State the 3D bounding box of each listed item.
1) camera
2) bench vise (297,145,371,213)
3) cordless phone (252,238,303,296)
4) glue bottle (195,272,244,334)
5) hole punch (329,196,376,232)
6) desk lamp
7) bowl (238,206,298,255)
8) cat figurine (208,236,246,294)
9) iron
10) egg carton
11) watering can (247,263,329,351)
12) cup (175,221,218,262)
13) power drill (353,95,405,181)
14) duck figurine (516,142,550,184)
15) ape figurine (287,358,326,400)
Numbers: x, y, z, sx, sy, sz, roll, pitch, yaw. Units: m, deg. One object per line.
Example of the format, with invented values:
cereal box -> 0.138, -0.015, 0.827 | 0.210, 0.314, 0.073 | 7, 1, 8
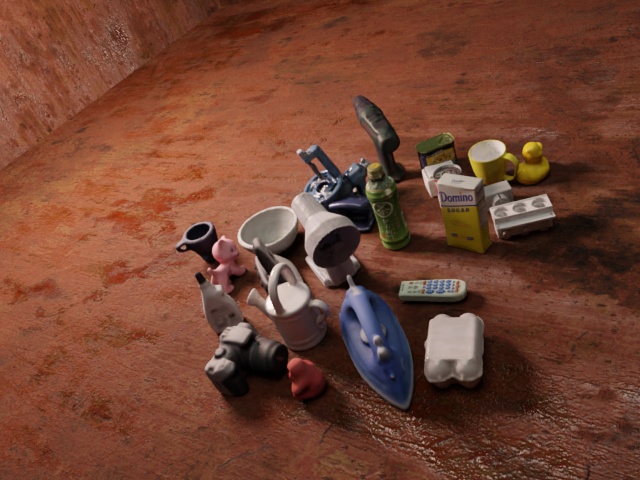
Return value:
camera -> -0.145, 0.239, 1.172 | 0.136, 0.101, 0.143 | 5, 44, 32
bench vise -> 0.027, -0.175, 1.499 | 0.121, 0.220, 0.208 | 22, 55, 43
cordless phone -> -0.112, 0.049, 1.321 | 0.094, 0.185, 0.147 | -28, 37, -7
glue bottle -> -0.237, 0.135, 1.289 | 0.078, 0.173, 0.037 | -23, 37, -1
hole punch -> 0.087, -0.083, 1.462 | 0.108, 0.091, 0.101 | 2, 43, 29
desk lamp -> 0.012, 0.005, 1.288 | 0.118, 0.214, 0.202 | -30, 37, -10
bowl -> -0.125, -0.010, 1.494 | 0.167, 0.075, 0.167 | -14, 37, 11
cat figurine -> -0.244, 0.052, 1.442 | 0.067, 0.118, 0.128 | 1, 42, 28
iron -> 0.104, 0.183, 1.079 | 0.118, 0.142, 0.257 | -23, 37, -1
egg carton -> 0.246, 0.200, 1.046 | 0.107, 0.069, 0.150 | -6, 40, 21
watering can -> -0.069, 0.133, 1.186 | 0.172, 0.194, 0.101 | -15, 37, 10
cup -> -0.321, 0.018, 1.542 | 0.118, 0.095, 0.091 | -32, 38, -13
power drill -> 0.160, -0.268, 1.556 | 0.075, 0.209, 0.229 | -25, 37, -3
duck figurine -> 0.511, -0.193, 1.385 | 0.077, 0.086, 0.105 | 17, 52, 41
ape figurine -> -0.033, 0.259, 1.097 | 0.075, 0.092, 0.078 | 8, 46, 34
